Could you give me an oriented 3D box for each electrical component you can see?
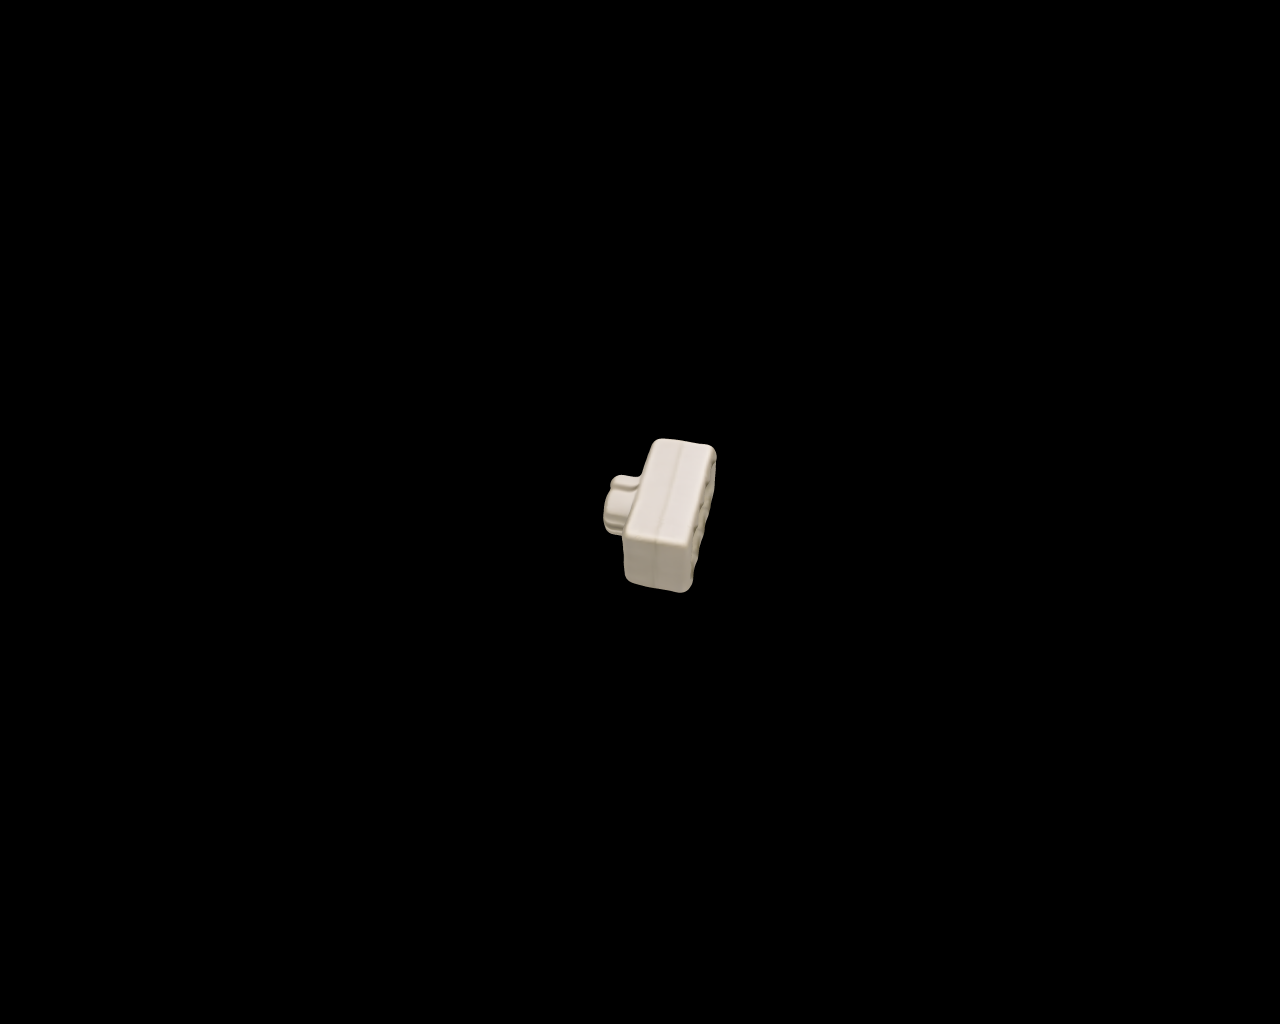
[{"bbox_3d":[0.001,-0.003,0.650,0.076,0.083,0.047,11,-39,9],"label":"electrical component"}]
